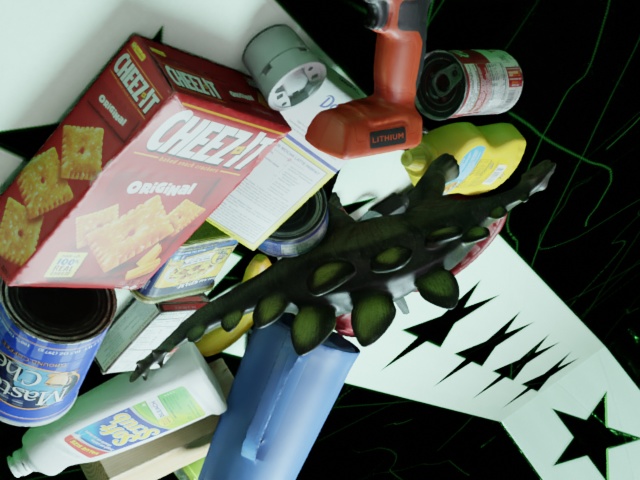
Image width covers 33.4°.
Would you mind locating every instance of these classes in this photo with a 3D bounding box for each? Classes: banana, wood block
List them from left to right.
[{"bbox_3d":[-0.201,0.242,1.360,0.205,0.091,0.090,-21,155,-31],"label":"wood block"},{"bbox_3d":[-0.099,0.084,1.251,0.069,0.037,0.198,-5,144,-51],"label":"banana"}]

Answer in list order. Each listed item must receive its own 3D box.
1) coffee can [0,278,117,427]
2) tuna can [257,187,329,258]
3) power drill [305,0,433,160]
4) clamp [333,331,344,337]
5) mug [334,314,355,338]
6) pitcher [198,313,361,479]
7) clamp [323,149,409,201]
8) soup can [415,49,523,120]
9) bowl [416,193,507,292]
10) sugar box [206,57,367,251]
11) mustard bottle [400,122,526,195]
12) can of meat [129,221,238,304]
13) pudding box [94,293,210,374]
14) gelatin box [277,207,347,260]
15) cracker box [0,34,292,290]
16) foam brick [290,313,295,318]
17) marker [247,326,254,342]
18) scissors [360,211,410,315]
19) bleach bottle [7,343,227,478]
[{"bbox_3d":[-0.251,0.089,0.961,0.102,0.103,0.140,-15,151,-39],"label":"coffee can"},{"bbox_3d":[-0.034,-0.028,1.050,0.086,0.086,0.034,-29,156,-14],"label":"tuna can"},{"bbox_3d":[0.041,-0.160,0.840,0.184,0.057,0.188,-13,125,-41],"label":"power drill"},{"bbox_3d":[-0.037,0.139,1.449,0.164,0.036,0.210,-30,156,-13],"label":"clamp"},{"bbox_3d":[0.033,0.060,1.337,0.081,0.093,0.117,26,87,-59],"label":"mug"},{"bbox_3d":[-0.059,0.212,1.290,0.149,0.145,0.243,20,95,-39],"label":"pitcher"},{"bbox_3d":[0.017,-0.094,1.051,0.120,0.039,0.171,-42,151,9],"label":"clamp"},{"bbox_3d":[0.148,-0.157,1.067,0.102,0.068,0.069,-11,148,-45],"label":"soup can"},{"bbox_3d":[0.156,-0.008,1.340,0.162,0.055,0.162,-31,155,-17],"label":"bowl"},{"bbox_3d":[-0.036,-0.078,0.958,0.176,0.048,0.093,-43,127,17],"label":"sugar box"},{"bbox_3d":[0.153,-0.092,1.218,0.191,0.058,0.096,-6,144,-50],"label":"mustard bottle"},{"bbox_3d":[-0.131,0.008,1.027,0.101,0.057,0.084,-11,147,-45],"label":"can of meat"},{"bbox_3d":[-0.182,0.097,1.161,0.114,0.039,0.089,-47,154,23],"label":"pudding box"},{"bbox_3d":[-0.008,0.001,1.219,0.089,0.030,0.073,-31,158,-9],"label":"gelatin box"},{"bbox_3d":[-0.147,-0.050,0.865,0.214,0.072,0.164,-44,157,20],"label":"cracker box"},{"bbox_3d":[-0.017,0.046,1.270,0.078,0.051,0.053,-32,157,-7],"label":"foam brick"},{"bbox_3d":[-0.085,0.123,1.375,0.020,0.020,0.121,-27,157,-18],"label":"marker"},{"bbox_3d":[0.066,0.051,1.292,0.096,0.016,0.202,-43,139,-27],"label":"scissors"},{"bbox_3d":[-0.242,0.212,1.247,0.251,0.068,0.102,-27,134,-2],"label":"bleach bottle"}]
